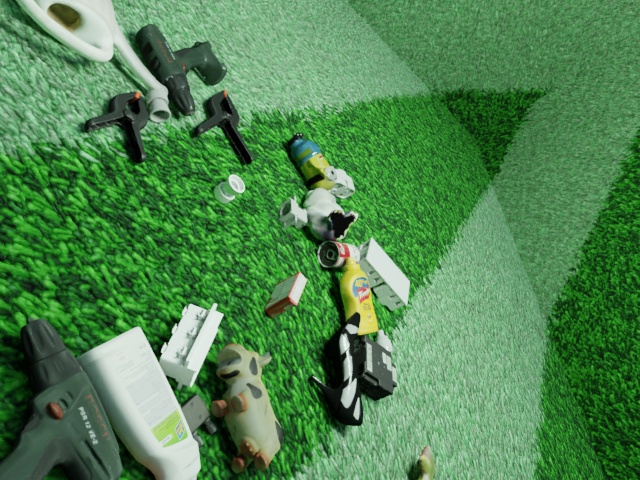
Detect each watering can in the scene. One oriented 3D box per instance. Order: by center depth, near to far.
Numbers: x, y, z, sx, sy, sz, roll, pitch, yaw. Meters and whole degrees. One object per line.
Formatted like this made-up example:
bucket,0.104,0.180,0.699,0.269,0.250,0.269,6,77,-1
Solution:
watering can,-0.445,-0.431,1.018,0.103,0.229,0.344,-26,-28,22

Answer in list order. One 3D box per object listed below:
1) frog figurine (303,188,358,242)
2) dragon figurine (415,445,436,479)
frog figurine,0.004,-0.069,1.362,0.138,0.120,0.161,-18,36,-38
dragon figurine,0.253,0.643,1.058,0.121,0.419,0.240,-25,-34,24
